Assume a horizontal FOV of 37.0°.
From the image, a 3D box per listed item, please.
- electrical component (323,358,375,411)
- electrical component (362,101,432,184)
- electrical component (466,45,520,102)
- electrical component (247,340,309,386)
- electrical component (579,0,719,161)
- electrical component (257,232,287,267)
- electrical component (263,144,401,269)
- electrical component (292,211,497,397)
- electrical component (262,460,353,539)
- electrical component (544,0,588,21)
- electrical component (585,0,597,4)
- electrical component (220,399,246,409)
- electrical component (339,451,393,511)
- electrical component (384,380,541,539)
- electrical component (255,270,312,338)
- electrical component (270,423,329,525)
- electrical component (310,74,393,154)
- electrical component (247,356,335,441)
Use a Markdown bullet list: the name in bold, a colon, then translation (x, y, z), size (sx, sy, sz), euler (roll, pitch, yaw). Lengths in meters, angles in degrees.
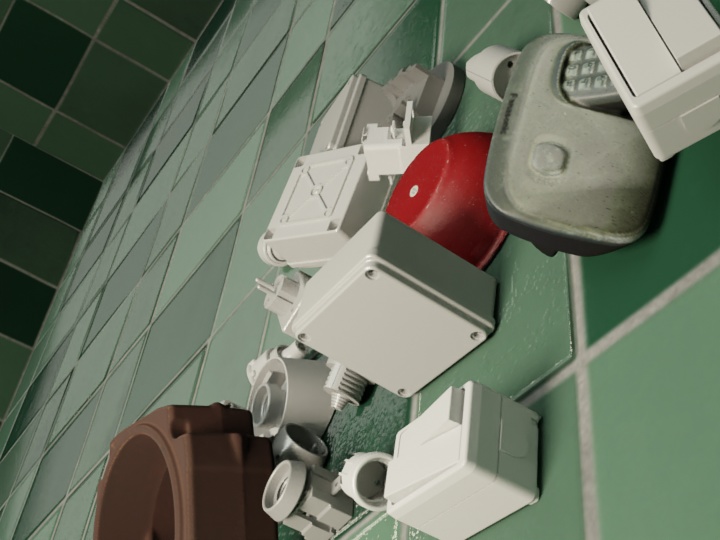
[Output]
- **electrical component**: translation (-0.004, 0.076, 0.882), size (0.043, 0.043, 0.081), euler (-14, 51, 65)
- **electrical component**: translation (0.036, -0.108, 0.983), size (0.042, 0.064, 0.081), euler (-82, -13, -45)
- **electrical component**: translation (0.119, -0.167, 0.906), size (0.043, 0.043, 0.081), euler (-58, 20, 10)
- **electrical component**: translation (-0.076, 0.093, 1.040), size (0.062, 0.048, 0.048), euler (-44, 25, 25)
- **electrical component**: translation (0.162, -0.120, 0.578), size (0.062, 0.061, 0.096), euler (-29, 52, 15)
- **electrical component**: translation (-0.091, -0.025, 1.240), size (0.043, 0.043, 0.062), euler (-64, 21, -6)
- **electrical component**: translation (-0.026, -0.062, 1.056), size (0.109, 0.056, 0.108), euler (-6, 54, 43)
- **electrical component**: translation (0.025, 0.027, 0.778), size (0.109, 0.109, 0.056), euler (-43, 24, 42)
- **electrical component**: translation (-0.040, 0.174, 0.820), size (0.066, 0.055, 0.048), euler (-49, 23, 32)
- **electrical component**: translation (0.177, -0.253, 0.876), size (0.077, 0.044, 0.079), euler (-54, 21, 21)
- **electrical component**: translation (0.191, -0.219, 0.800), size (0.044, 0.044, 0.065), euler (-64, 14, -6)
- **electrical component**: translation (-0.128, 0.183, 1.018), size (0.061, 0.062, 0.096), euler (-37, 31, 50)
- **electrical component**: translation (0.007, 0.148, 0.763), size (0.040, 0.040, 0.046), euler (-66, 13, -12)
- **electrical component**: translation (0.055, 0.118, 0.648), size (0.096, 0.061, 0.061), euler (-43, 26, 42)
- **electrical component**: translation (-0.069, 0.029, 1.057), size (0.047, 0.077, 0.065), euler (-57, 20, 12)
- **electrical component**: translation (-0.062, 0.178, 0.886), size (0.077, 0.043, 0.079), euler (-57, 20, 13)
- **electrical component**: translation (-0.013, -0.135, 1.157), size (0.108, 0.056, 0.108), euler (-47, 23, 57)
- **electrical component**: translation (-0.061, 0.125, 0.963), size (0.099, 0.064, 0.099), euler (-41, 41, 50)
